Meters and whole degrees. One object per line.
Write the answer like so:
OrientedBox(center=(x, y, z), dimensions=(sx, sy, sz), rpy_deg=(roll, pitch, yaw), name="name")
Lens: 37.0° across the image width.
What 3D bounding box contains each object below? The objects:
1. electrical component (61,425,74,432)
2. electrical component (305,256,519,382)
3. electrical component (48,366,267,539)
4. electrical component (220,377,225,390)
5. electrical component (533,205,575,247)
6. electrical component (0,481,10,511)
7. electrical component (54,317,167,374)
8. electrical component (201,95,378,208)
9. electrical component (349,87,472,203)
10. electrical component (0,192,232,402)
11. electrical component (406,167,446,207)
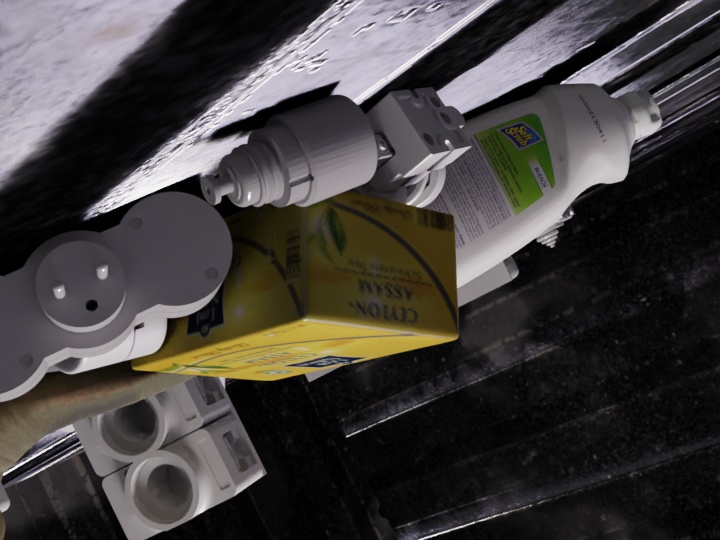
OrientedBox(center=(-0.216, 0.096, 0.950), dimensions=(0.074, 0.052, 0.138), rpy_deg=(-28, 176, 13), name="electrical component")
OrientedBox(center=(0.022, 0.001, 0.880), dimensions=(0.186, 0.105, 0.060), rpy_deg=(-28, 176, 16), name="electrical component")
OrientedBox(center=(-0.144, 0.098, 0.738), dimensions=(0.089, 0.150, 0.062), rpy_deg=(-28, 176, 17), name="electrical component")
OrientedBox(center=(-0.126, 0.063, 0.822), dimensions=(0.076, 0.083, 0.047), rpy_deg=(-24, 137, -33), name="electrical component")
OrientedBox(center=(0.116, -0.057, 0.813), dimensions=(0.061, 0.096, 0.062), rpy_deg=(-27, 176, 20), name="electrical component")
OrientedBox(center=(-0.295, 0.141, 0.766), dimensions=(0.050, 0.089, 0.055), rpy_deg=(-26, 176, -3), name="electrical component")
OrientedBox(center=(-0.134, 0.023, 0.548), dimensions=(0.047, 0.055, 0.055), rpy_deg=(-18, 171, -43), name="electrical component")
OrientedBox(center=(-0.029, -0.045, 0.446), dimensions=(0.078, 0.040, 0.040), rpy_deg=(-24, 175, -29), name="electrical component")
OrientedBox(center=(0.017, -0.059, 0.537), dimensions=(0.055, 0.048, 0.066), rpy_deg=(-38, 170, 32), name="electrical component")
OrientedBox(center=(-0.120, 0.009, 0.463), dimensions=(0.138, 0.052, 0.074), rpy_deg=(-26, 176, -16), name="electrical component")
OrientedBox(center=(0.022, -0.055, 0.606), dimensions=(0.045, 0.045, 0.055), rpy_deg=(-28, 176, 16), name="electrical component")
